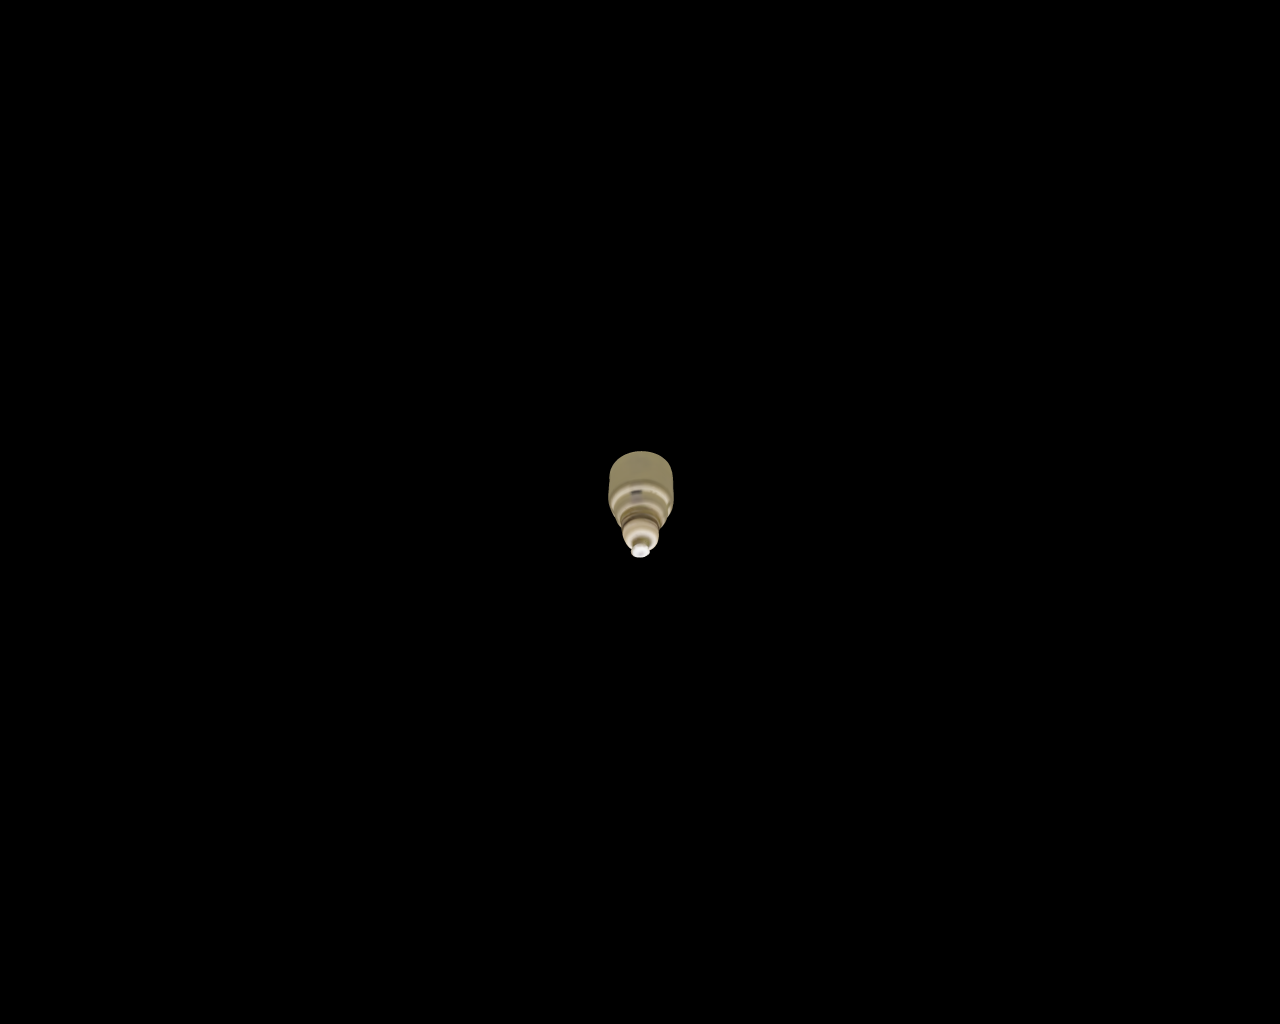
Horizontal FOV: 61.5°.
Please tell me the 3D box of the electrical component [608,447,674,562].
[{"bbox_3d":[0.001,-0.003,0.650,0.040,0.040,0.078,0,44,0],"label":"electrical component"}]
